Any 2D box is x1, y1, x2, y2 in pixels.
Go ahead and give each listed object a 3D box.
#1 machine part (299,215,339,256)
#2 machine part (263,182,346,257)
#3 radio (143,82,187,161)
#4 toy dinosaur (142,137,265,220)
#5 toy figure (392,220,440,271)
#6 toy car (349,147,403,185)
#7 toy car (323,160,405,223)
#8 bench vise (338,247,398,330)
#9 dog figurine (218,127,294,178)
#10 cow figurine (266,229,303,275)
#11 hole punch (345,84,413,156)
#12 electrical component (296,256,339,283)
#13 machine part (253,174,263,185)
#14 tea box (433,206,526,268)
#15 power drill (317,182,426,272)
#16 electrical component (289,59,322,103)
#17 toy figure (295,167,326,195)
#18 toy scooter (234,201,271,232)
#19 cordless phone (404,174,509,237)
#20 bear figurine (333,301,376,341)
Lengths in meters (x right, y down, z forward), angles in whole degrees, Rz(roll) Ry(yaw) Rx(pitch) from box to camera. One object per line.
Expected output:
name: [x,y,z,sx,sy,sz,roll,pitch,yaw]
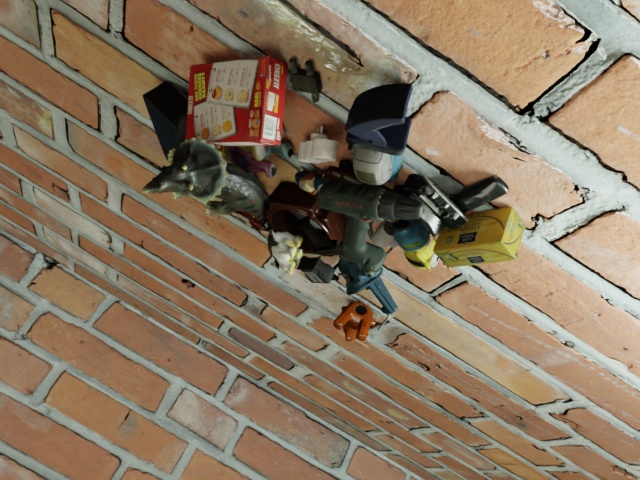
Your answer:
machine part: [-0.003,-0.004,1.321,0.084,0.039,0.138,3,144,45]
machine part: [-0.035,-0.050,1.400,0.202,0.087,0.200,12,147,29]
radio: [-0.343,-0.256,1.314,0.131,0.073,0.229,41,157,25]
toy dinosaur: [-0.204,-0.116,1.191,0.192,0.131,0.404,8,174,41]
toy figure: [0.223,0.000,1.265,0.089,0.082,0.180,23,163,49]
toy car: [0.108,-0.166,1.086,0.109,0.103,0.161,17,146,21]
toy car: [0.106,-0.113,1.182,0.202,0.089,0.053,28,150,5]
bench vise: [0.142,0.114,1.448,0.240,0.129,0.224,55,153,-9]
dog figurine: [-0.188,-0.222,1.246,0.219,0.108,0.191,12,148,31]
cow figurine: [-0.101,0.035,1.430,0.098,0.068,0.167,23,150,8]
hole punch: [0.109,-0.225,0.971,0.116,0.142,0.092,12,146,8]
electrical component: [0.001,0.092,1.476,0.075,0.048,0.119,1,145,42]
machine part: [-0.252,-0.164,1.416,0.244,0.079,0.079,9,145,32]
tea box: [0.337,-0.004,1.146,0.170,0.098,0.068,-12,132,46]
power drill: [0.105,-0.027,1.139,0.232,0.086,0.207,18,145,20]
electrical component: [-0.030,-0.312,1.056,0.063,0.021,0.093,15,149,23]
toy figure: [0.000,-0.136,1.270,0.155,0.058,0.064,11,113,32]
toy scooter: [-0.194,-0.085,1.471,0.135,0.075,0.183,21,170,32]
cordless phone: [0.273,-0.098,1.094,0.146,0.089,0.184,41,137,-20]
bear figurine: [0.107,0.285,1.757,0.120,0.132,0.195,28,145,9]
